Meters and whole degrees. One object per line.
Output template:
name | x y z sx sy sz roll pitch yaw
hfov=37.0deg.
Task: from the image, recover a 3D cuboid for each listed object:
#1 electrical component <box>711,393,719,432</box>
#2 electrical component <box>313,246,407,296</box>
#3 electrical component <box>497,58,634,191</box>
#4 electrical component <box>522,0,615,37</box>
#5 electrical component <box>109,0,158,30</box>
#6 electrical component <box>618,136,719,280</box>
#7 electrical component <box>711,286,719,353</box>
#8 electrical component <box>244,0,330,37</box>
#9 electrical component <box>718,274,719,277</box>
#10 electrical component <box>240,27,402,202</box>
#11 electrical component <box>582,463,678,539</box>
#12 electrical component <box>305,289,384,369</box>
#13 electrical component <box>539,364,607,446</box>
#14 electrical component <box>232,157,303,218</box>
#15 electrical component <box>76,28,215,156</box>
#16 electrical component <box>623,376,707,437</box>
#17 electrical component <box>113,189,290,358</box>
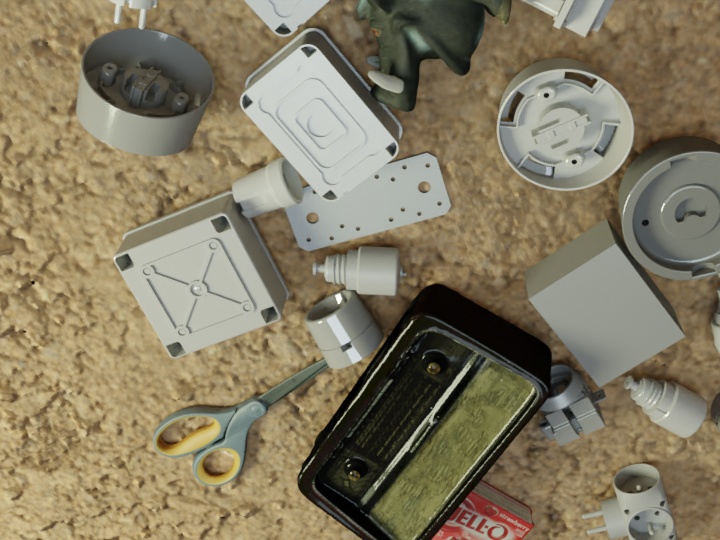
electrical component | 0.342 0.135 0.943 0.055 0.047 0.055 1 116 3
electrical component | 0.000 0.000 0.899 0.078 0.040 0.040 3 117 2
electrical component | 0.154 -0.112 0.821 0.099 0.064 0.099 1 116 3
electrical component | 0.149 -0.203 0.775 0.064 0.081 0.042 32 116 12
electrical component | -0.166 -0.217 0.796 0.083 0.047 0.075 13 116 -3
electrical component | 0.256 -0.053 0.847 0.108 0.060 0.108 1 117 3
electrical component | 0.313 0.042 0.906 0.035 0.035 0.061 -16 112 11
electrical component | -0.063 -0.236 0.775 0.078 0.057 0.113 -38 109 19
electrical component | 0.336 -0.023 0.864 0.083 0.047 0.075 -3 116 5
electrical component | -0.029 -0.121 0.831 0.078 0.057 0.113 -36 109 19
electrical component | 0.247 0.227 0.996 0.079 0.044 0.077 -16 114 11
electrical component | -0.015 0.049 0.917 0.055 0.055 0.047 -26 108 15
electrical component | 0.181 0.116 0.944 0.066 0.048 0.055 -27 120 16
electrical component | -0.075 -0.065 0.872 0.046 0.040 0.040 -19 114 18
electrical component | -0.164 -0.133 0.814 0.099 0.099 0.064 20 122 -7
electrical component | 0.266 0.115 0.941 0.078 0.040 0.040 28 115 -11
electrical component | -0.131 0.004 0.899 0.109 0.056 0.108 -20 114 13
